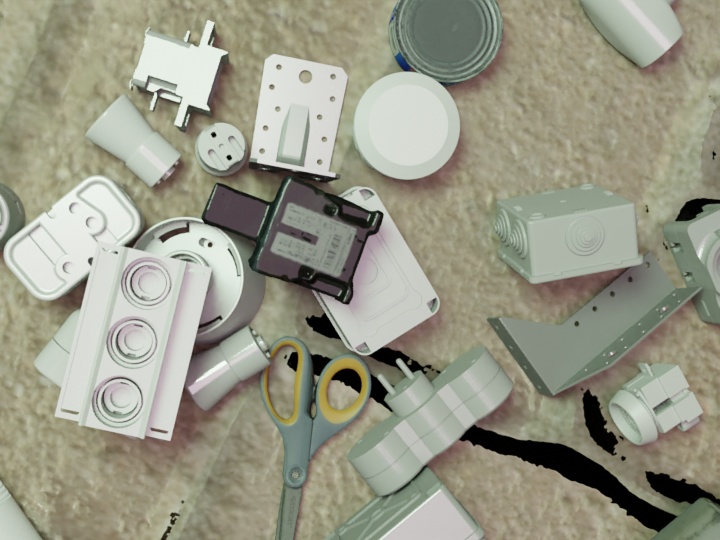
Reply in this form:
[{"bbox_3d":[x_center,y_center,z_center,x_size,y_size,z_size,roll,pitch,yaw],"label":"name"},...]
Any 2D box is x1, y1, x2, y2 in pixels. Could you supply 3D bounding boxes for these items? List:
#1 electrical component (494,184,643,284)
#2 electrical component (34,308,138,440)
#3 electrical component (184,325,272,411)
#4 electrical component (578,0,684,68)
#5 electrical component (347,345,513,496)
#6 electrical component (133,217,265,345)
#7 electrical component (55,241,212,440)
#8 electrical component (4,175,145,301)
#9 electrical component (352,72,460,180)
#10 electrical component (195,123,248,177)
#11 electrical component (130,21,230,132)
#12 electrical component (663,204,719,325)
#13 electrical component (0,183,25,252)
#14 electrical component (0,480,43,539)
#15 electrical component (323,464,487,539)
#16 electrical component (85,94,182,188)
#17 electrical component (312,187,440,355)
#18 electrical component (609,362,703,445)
[{"bbox_3d":[0.157,-0.030,0.822,0.100,0.099,0.048,-10,106,-7],"label":"electrical component"},{"bbox_3d":[-0.185,0.073,0.803,0.095,0.054,0.059,39,87,-7],"label":"electrical component"},{"bbox_3d":[-0.100,0.072,0.815,0.065,0.044,0.044,-32,96,1],"label":"electrical component"},{"bbox_3d":[0.226,-0.215,0.850,0.079,0.043,0.077,-45,97,-4],"label":"electrical component"},{"bbox_3d":[0.044,0.103,0.835,0.138,0.052,0.073,-39,96,-5],"label":"electrical component"},{"bbox_3d":[-0.126,0.007,0.815,0.099,0.064,0.099,0,87,5],"label":"electrical component"},{"bbox_3d":[-0.156,0.048,0.745,0.079,0.063,0.121,14,88,-9],"label":"electrical component"},{"bbox_3d":[-0.208,-0.024,0.793,0.095,0.059,0.053,-40,97,-4],"label":"electrical component"},{"bbox_3d":[0.033,-0.109,0.825,0.080,0.051,0.080,0,92,-7],"label":"electrical component"},{"bbox_3d":[-0.105,-0.092,0.811,0.040,0.046,0.040,0,92,-7],"label":"electrical component"},{"bbox_3d":[-0.135,-0.148,0.807,0.064,0.042,0.081,18,89,-6],"label":"electrical component"},{"bbox_3d":[0.291,-0.004,0.861,0.050,0.056,0.089,-25,95,-6],"label":"electrical component"},{"bbox_3d":[-0.279,-0.039,0.790,0.055,0.047,0.055,0,92,-7],"label":"electrical component"},{"bbox_3d":[-0.273,0.188,0.801,0.043,0.043,0.081,-34,96,-5],"label":"electrical component"},{"bbox_3d":[0.030,0.204,0.809,0.109,0.109,0.056,-39,94,-4],"label":"electrical component"},{"bbox_3d":[-0.167,-0.094,0.806,0.065,0.044,0.044,43,87,-12],"label":"electrical component"},{"bbox_3d":[0.000,0.000,0.822,0.078,0.057,0.113,-32,96,-5],"label":"electrical component"},{"bbox_3d":[0.235,0.108,0.864,0.055,0.048,0.066,-31,96,-13],"label":"electrical component"}]
